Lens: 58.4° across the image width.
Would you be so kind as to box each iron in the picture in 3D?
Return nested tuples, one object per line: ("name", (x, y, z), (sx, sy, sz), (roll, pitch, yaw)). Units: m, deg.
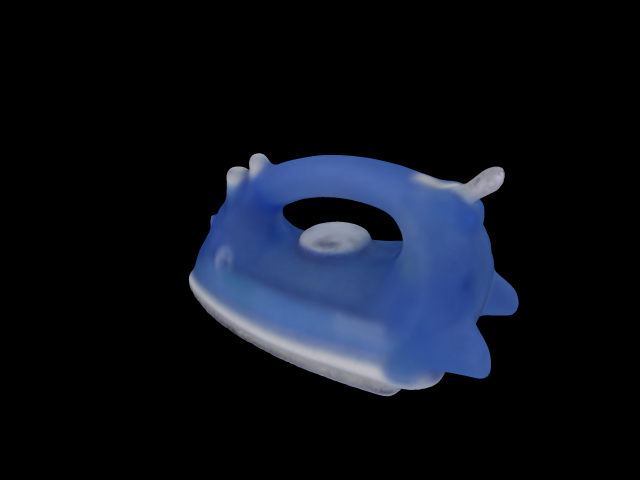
("iron", (0.004, 0.001, 0.400), (0.257, 0.141, 0.119), (12, 27, 25))
